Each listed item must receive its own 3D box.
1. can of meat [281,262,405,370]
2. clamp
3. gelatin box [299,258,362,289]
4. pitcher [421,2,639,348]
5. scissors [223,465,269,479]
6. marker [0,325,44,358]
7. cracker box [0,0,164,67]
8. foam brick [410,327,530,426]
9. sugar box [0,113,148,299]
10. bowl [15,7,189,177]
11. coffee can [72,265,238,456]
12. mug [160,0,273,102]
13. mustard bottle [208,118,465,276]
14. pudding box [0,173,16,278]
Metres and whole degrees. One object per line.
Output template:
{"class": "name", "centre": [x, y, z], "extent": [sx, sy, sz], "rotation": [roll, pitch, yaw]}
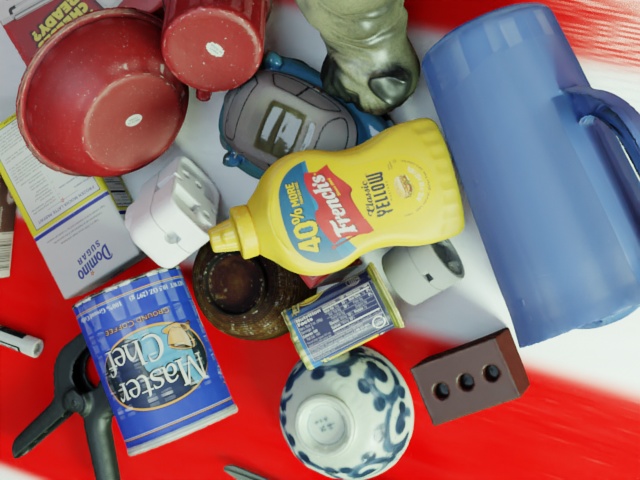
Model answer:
{"class": "can of meat", "centre": [0.018, 0.063, 0.865], "extent": [0.084, 0.102, 0.057], "rotation": [-27, 85, 0]}
{"class": "clamp", "centre": [-0.232, 0.154, 1.011], "extent": [0.120, 0.039, 0.171], "rotation": [11, 94, 13]}
{"class": "gelatin box", "centre": [-0.006, 0.001, 0.888], "extent": [0.030, 0.089, 0.073], "rotation": [-39, 80, 16]}
{"class": "pitcher", "centre": [0.174, -0.053, 0.794], "extent": [0.149, 0.145, 0.243], "rotation": [-23, 83, 14]}
{"class": "scissors", "centre": [0.015, 0.227, 0.935], "extent": [0.202, 0.016, 0.096], "rotation": [36, 104, 14]}
{"class": "marker", "centre": [-0.327, 0.089, 1.051], "extent": [0.121, 0.020, 0.020], "rotation": [17, 99, 19]}
{"class": "cracker box", "centre": [-0.224, -0.258, 0.950], "extent": [0.164, 0.072, 0.214], "rotation": [-34, 82, 7]}
{"class": "foam brick", "centre": [0.123, 0.111, 0.867], "extent": [0.078, 0.051, 0.053], "rotation": [-24, 86, 20]}
{"class": "sugar box", "centre": [-0.233, -0.044, 0.994], "extent": [0.093, 0.048, 0.176], "rotation": [-30, 86, 18]}
{"class": "bowl", "centre": [-0.169, -0.111, 0.900], "extent": [0.055, 0.161, 0.162], "rotation": [44, 108, 39]}
{"class": "coffee can", "centre": [-0.145, 0.105, 0.940], "extent": [0.103, 0.102, 0.140], "rotation": [-24, 85, 20]}
{"class": "mug", "centre": [-0.088, -0.166, 0.872], "extent": [0.093, 0.081, 0.117], "rotation": [10, 132, -10]}
{"class": "mustard bottle", "centre": [0.008, -0.025, 0.818], "extent": [0.191, 0.058, 0.096], "rotation": [-16, 93, -8]}
{"class": "pudding box", "centre": [-0.345, -0.023, 1.040], "extent": [0.090, 0.039, 0.113], "rotation": [10, 95, 20]}
